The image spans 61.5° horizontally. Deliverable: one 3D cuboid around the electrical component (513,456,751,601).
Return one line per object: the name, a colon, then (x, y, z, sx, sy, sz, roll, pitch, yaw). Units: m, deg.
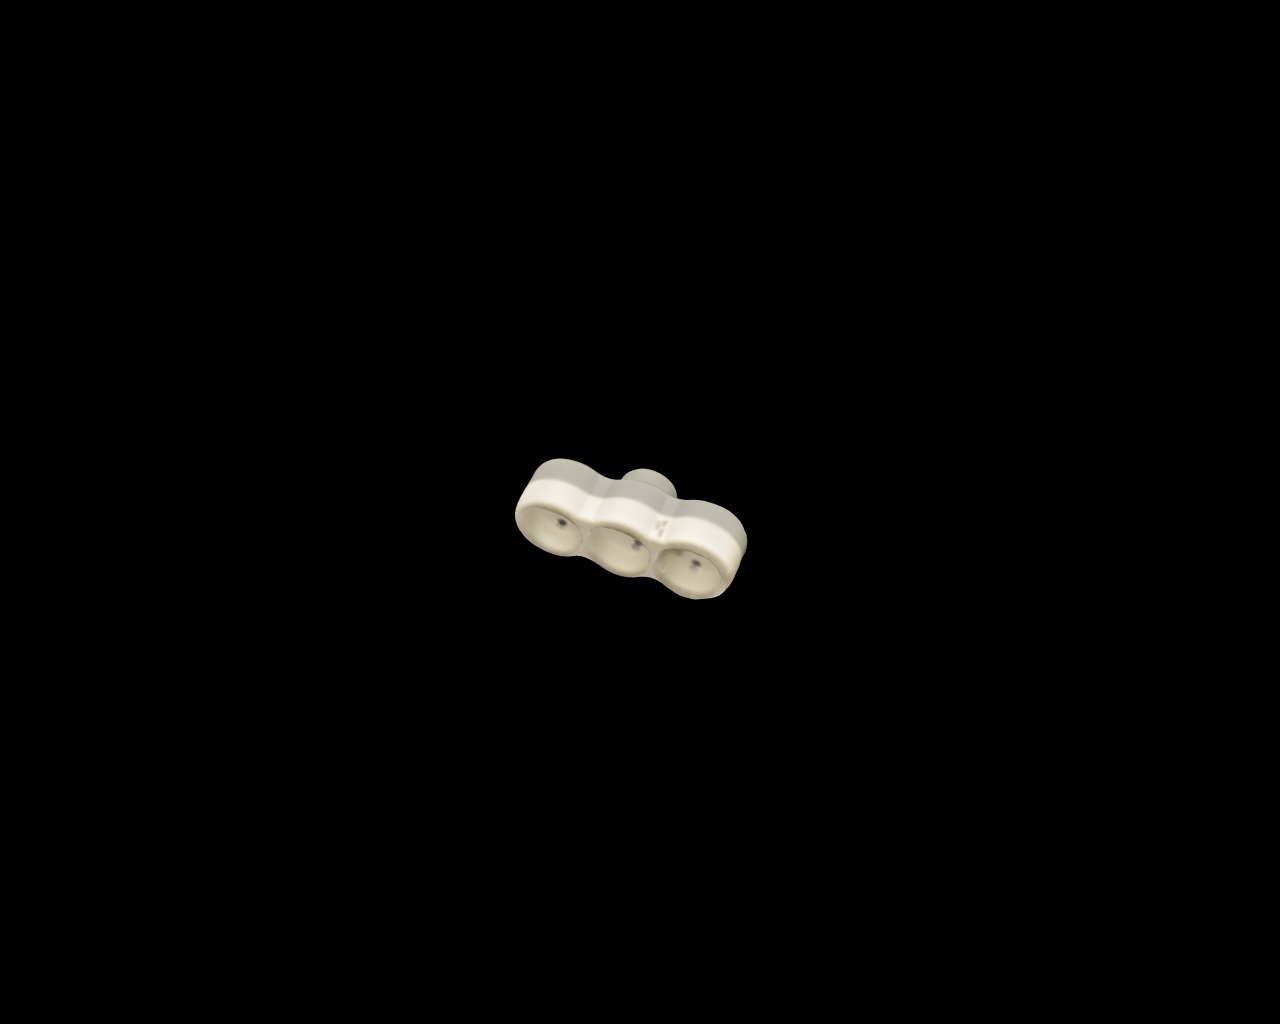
electrical component: (0.001, -0.003, 0.650, 0.138, 0.074, 0.052, 17, -39, 14)
